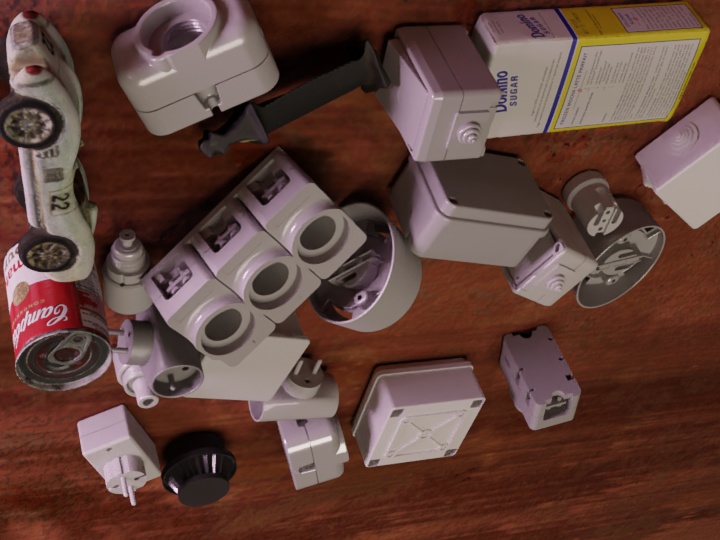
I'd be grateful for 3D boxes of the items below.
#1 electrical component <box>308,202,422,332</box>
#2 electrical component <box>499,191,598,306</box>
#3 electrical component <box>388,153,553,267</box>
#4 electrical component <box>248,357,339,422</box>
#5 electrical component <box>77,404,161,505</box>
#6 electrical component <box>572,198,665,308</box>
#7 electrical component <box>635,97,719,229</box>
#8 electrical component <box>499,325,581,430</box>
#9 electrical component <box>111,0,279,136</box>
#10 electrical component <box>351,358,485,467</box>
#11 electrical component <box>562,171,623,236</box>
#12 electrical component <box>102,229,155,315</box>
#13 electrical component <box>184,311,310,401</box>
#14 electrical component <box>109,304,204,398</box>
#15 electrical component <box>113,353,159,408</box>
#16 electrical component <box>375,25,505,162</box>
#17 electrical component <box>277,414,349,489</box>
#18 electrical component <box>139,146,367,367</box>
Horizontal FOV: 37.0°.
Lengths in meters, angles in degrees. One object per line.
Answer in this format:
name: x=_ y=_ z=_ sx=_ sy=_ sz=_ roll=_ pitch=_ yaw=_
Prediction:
electrical component: x=0.000 y=0.000 z=0.875 sx=0.099 sy=0.099 sz=0.064 roll=-35 pitch=146 yaw=16
electrical component: x=0.159 y=-0.015 z=0.932 sx=0.061 sy=0.096 sz=0.062 roll=21 pitch=126 yaw=-42
electrical component: x=0.090 y=-0.053 z=0.870 sx=0.113 sy=0.078 sz=0.057 roll=5 pitch=137 yaw=-31
electrical component: x=-0.058 y=0.109 z=1.019 sx=0.077 sy=0.043 sz=0.079 roll=0 pitch=137 yaw=-26
electrical component: x=-0.220 y=0.182 z=1.001 sx=0.047 sy=0.075 sz=0.083 roll=-21 pitch=142 yaw=-2
electrical component: x=0.233 y=-0.016 z=0.993 sx=0.099 sy=0.064 sz=0.099 roll=-13 pitch=141 yaw=-11
electrical component: x=0.303 y=-0.094 z=0.946 sx=0.100 sy=0.048 sz=0.100 roll=-39 pitch=139 yaw=20
electrical component: x=0.182 y=0.112 z=1.100 sx=0.050 sy=0.089 sz=0.055 roll=-13 pitch=141 yaw=-11
electrical component: x=-0.108 y=-0.137 z=0.694 sx=0.095 sy=0.053 sz=0.059 roll=-23 pitch=142 yaw=1
electrical component: x=0.059 y=0.147 z=1.110 sx=0.109 sy=0.056 sz=0.108 roll=-3 pitch=139 yaw=-22
electrical component: x=0.205 y=-0.058 z=0.945 sx=0.040 sy=0.046 sz=0.040 roll=-14 pitch=141 yaw=-11
electrical component: x=-0.179 y=0.000 z=0.833 sx=0.040 sy=0.040 sz=0.078 roll=-8 pitch=140 yaw=-17
electrical component: x=-0.105 y=0.068 z=0.943 sx=0.100 sy=0.048 sz=0.099 roll=8 pitch=133 yaw=-33
electrical component: x=-0.173 y=0.060 z=0.879 sx=0.079 sy=0.077 sz=0.044 roll=7 pitch=134 yaw=-32
electrical component: x=-0.186 y=0.088 z=0.917 sx=0.043 sy=0.062 sz=0.043 roll=-13 pitch=141 yaw=-11
electrical component: x=0.055 y=-0.120 z=0.757 sx=0.061 sy=0.096 sz=0.061 roll=-6 pitch=139 yaw=-19
electrical component: x=-0.048 y=0.175 z=1.094 sx=0.059 sy=0.053 sz=0.095 roll=-16 pitch=142 yaw=-8
electrical component: x=-0.079 y=-0.006 z=0.827 sx=0.150 sy=0.061 sz=0.089 roll=-44 pitch=139 yaw=3
